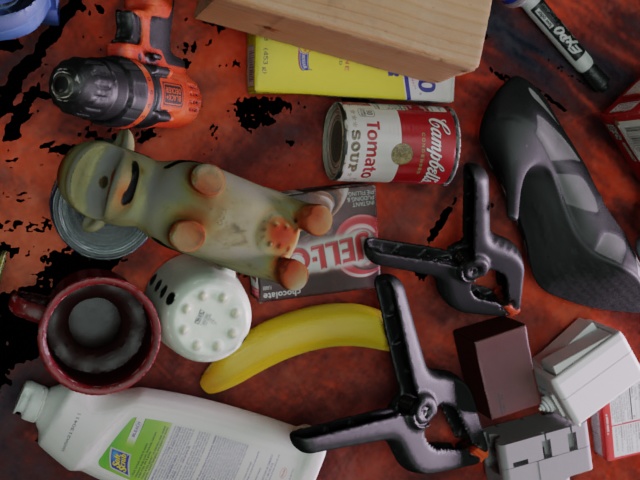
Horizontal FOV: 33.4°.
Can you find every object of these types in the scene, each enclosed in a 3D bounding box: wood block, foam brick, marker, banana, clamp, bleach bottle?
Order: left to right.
[{"bbox_3d":[-0.128,0.166,0.891,0.250,0.068,0.102,23,90,-15],"label":"bleach bottle"},{"bbox_3d":[-0.007,0.091,0.924,0.197,0.037,0.069,-4,99,-15],"label":"banana"},{"bbox_3d":[0.019,-0.192,0.816,0.205,0.091,0.090,12,87,-17],"label":"wood block"},{"bbox_3d":[0.081,0.135,0.930,0.209,0.036,0.164,31,80,-36],"label":"clamp"},{"bbox_3d":[0.116,0.019,0.924,0.120,0.039,0.171,-27,128,11],"label":"clamp"},{"bbox_3d":[0.160,0.115,0.967,0.053,0.051,0.078,-15,102,-12],"label":"foam brick"},{"bbox_3d":[0.219,-0.178,0.956,0.020,0.020,0.121,-47,107,-5],"label":"marker"}]

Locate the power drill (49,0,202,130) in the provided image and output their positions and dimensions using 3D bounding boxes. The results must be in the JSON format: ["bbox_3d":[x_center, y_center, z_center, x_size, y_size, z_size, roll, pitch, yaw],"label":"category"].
[{"bbox_3d":[-0.144,-0.175,0.787,0.057,0.184,0.188,1,93,16],"label":"power drill"}]

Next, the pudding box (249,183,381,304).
[{"bbox_3d":[-0.006,0.001,0.910,0.113,0.039,0.090,-7,100,-14],"label":"pudding box"}]

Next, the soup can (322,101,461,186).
[{"bbox_3d":[0.059,-0.082,0.901,0.102,0.068,0.068,1,98,-15],"label":"soup can"}]

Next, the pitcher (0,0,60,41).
[{"bbox_3d":[-0.303,-0.208,0.747,0.242,0.149,0.145,-4,99,-11],"label":"pitcher"}]

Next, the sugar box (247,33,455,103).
[{"bbox_3d":[0.028,-0.165,0.892,0.176,0.048,0.093,0,97,-14],"label":"sugar box"}]

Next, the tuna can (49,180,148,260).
[{"bbox_3d":[-0.174,-0.027,0.863,0.086,0.034,0.086,-2,99,-15],"label":"tuna can"}]

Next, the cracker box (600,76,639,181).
[{"bbox_3d":[0.378,-0.116,0.971,0.213,0.072,0.164,-42,107,-15],"label":"cracker box"}]

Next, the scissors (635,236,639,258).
[{"bbox_3d":[0.354,0.028,1.019,0.201,0.016,0.096,28,51,-40],"label":"scissors"}]

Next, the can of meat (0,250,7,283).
[{"bbox_3d":[-0.297,0.050,0.830,0.083,0.057,0.102,13,94,-14],"label":"can of meat"}]

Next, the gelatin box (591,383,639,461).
[{"bbox_3d":[0.305,0.166,1.025,0.089,0.030,0.073,-10,99,-13],"label":"gelatin box"}]

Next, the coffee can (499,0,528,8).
[{"bbox_3d":[0.124,-0.268,0.873,0.140,0.103,0.103,24,91,-17],"label":"coffee can"}]

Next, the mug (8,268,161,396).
[{"bbox_3d":[-0.189,0.065,0.847,0.117,0.082,0.093,17,93,-17],"label":"mug"}]
